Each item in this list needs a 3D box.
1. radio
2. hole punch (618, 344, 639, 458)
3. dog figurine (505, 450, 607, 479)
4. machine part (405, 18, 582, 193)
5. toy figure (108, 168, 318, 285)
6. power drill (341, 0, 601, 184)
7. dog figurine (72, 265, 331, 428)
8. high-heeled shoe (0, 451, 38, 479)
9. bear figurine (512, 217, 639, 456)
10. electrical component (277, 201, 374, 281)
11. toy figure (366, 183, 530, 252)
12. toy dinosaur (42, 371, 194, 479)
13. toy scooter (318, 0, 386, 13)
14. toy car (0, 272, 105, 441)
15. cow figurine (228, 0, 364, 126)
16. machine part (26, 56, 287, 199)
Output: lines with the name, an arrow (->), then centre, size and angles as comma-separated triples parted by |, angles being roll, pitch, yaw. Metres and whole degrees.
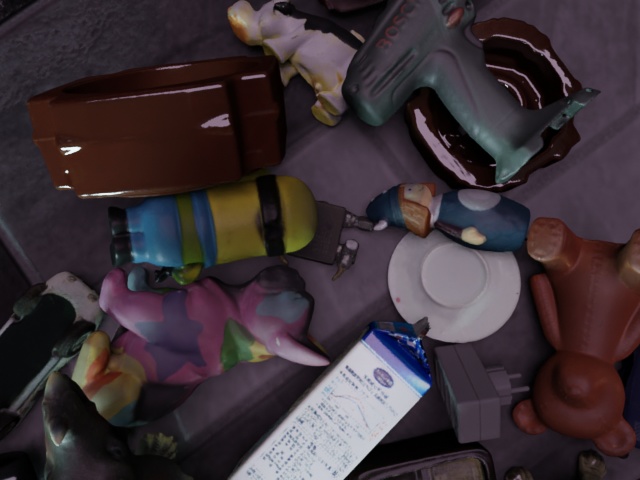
radio -> 0.103, 0.304, 0.494 | 0.131, 0.073, 0.229 | -8, 82, 1
hole punch -> 0.348, 0.152, 0.502 | 0.116, 0.092, 0.142 | 12, 87, 7
dog figurine -> 0.243, 0.275, 0.436 | 0.121, 0.190, 0.172 | -23, 84, -1
machine part -> 0.177, -0.134, 0.558 | 0.179, 0.056, 0.179 | 0, 84, 3
toy figure -> -0.090, -0.011, 0.472 | 0.180, 0.089, 0.082 | -9, 121, -22
power drill -> 0.149, -0.171, 0.496 | 0.207, 0.086, 0.232 | 44, 90, 2
dog figurine -> -0.102, 0.106, 0.511 | 0.219, 0.108, 0.191 | 14, 83, 1
high-heeled shoe -> -0.402, 0.240, 0.505 | 0.249, 0.086, 0.145 | 20, 96, -9
bear figurine -> 0.242, 0.092, 0.496 | 0.120, 0.131, 0.196 | 12, 78, 31
electrical component -> -0.002, -0.003, 0.551 | 0.102, 0.045, 0.078 | 20, 85, 4
toy figure -> 0.122, -0.027, 0.529 | 0.155, 0.064, 0.057 | 12, 99, 12
toy dinosaur -> -0.204, 0.289, 0.419 | 0.131, 0.192, 0.404 | 21, 101, -19
toy scooter -> 0.040, -0.281, 0.536 | 0.135, 0.184, 0.075 | -13, 92, 24
toy car -> -0.301, 0.122, 0.539 | 0.073, 0.056, 0.201 | 40, 87, -1
cow figurine -> -0.014, -0.207, 0.566 | 0.167, 0.068, 0.098 | 43, 80, 3
machine part -> -0.132, -0.109, 0.489 | 0.202, 0.201, 0.087 | -8, 114, 1
